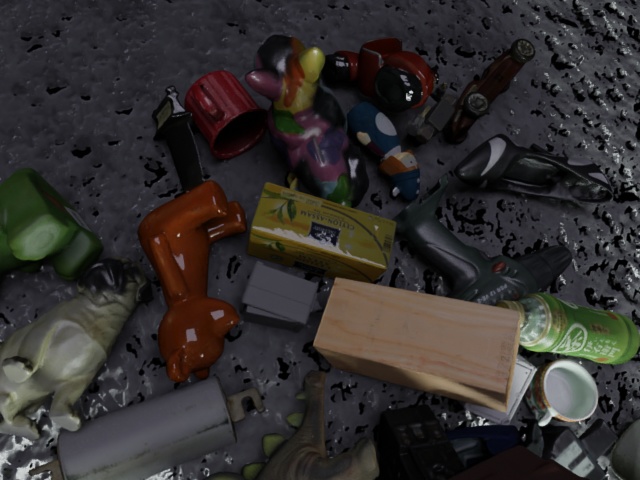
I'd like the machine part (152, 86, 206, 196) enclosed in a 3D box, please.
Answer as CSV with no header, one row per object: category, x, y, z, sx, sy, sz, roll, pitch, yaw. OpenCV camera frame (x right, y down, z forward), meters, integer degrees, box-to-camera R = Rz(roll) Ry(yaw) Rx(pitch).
machine part,-0.183,-0.121,0.700,0.039,0.084,0.139,-15,81,-42

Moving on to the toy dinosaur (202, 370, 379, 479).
toy dinosaur,-0.037,0.336,0.506,0.199,0.104,0.471,-5,48,11

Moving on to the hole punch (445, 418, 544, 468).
hole punch,0.188,0.272,0.608,0.116,0.092,0.142,-4,96,-39

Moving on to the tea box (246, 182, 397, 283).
tea box,-0.001,-0.002,0.673,0.170,0.098,0.068,15,67,-4

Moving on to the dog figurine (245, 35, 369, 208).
dog figurine,-0.015,-0.137,0.650,0.108,0.219,0.191,-19,73,5

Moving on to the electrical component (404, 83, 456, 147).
electrical component,0.159,-0.180,0.778,0.045,0.078,0.102,41,70,-10

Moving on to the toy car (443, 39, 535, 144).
toy car,0.250,-0.225,0.811,0.053,0.089,0.202,42,69,3

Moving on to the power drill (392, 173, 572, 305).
power drill,0.204,0.014,0.725,0.232,0.086,0.207,-37,88,-18

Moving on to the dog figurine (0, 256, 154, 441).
dog figurine,-0.291,0.105,0.594,0.172,0.121,0.191,-5,34,16

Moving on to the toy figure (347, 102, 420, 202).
toy figure,0.094,-0.124,0.758,0.064,0.057,0.154,-32,79,-19

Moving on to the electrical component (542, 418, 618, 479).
electrical component,0.305,0.266,0.661,0.119,0.047,0.075,-36,80,-21

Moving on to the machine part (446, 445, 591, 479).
machine part,0.167,0.306,0.482,0.201,0.087,0.201,-19,102,-16

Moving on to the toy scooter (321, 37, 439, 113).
toy scooter,0.104,-0.249,0.784,0.135,0.075,0.184,-30,46,-34

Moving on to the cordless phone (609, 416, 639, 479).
cordless phone,0.380,0.272,0.614,0.184,0.147,0.088,-3,99,-22

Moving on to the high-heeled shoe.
high-heeled shoe,0.304,-0.080,0.755,0.249,0.086,0.145,-19,55,-35

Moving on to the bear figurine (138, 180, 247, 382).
bear figurine,-0.133,0.052,0.607,0.132,0.120,0.196,-23,72,4

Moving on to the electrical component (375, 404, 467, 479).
electrical component,0.102,0.249,0.581,0.058,0.134,0.114,-3,114,-15

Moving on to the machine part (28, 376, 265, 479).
machine part,-0.179,0.208,0.571,0.243,0.079,0.079,-18,74,-16

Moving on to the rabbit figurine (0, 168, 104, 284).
rabbit figurine,-0.365,0.005,0.593,0.170,0.121,0.159,-43,79,-7
